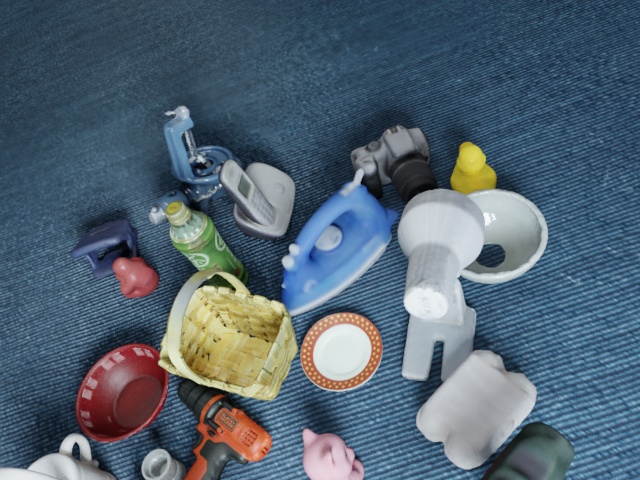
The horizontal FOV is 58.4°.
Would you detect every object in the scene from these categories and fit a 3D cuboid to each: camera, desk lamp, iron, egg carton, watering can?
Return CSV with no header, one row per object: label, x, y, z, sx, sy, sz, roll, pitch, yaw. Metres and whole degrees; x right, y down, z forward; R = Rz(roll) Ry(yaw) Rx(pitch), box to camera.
camera,0.138,-0.125,1.010,0.143,0.101,0.136,-22,52,2
desk lamp,0.165,0.067,0.793,0.117,0.214,0.203,2,57,20
iron,0.009,0.003,0.936,0.118,0.142,0.258,33,71,34
egg carton,0.208,0.223,0.760,0.150,0.069,0.107,-44,54,-14
watering can,-0.366,0.354,0.780,0.101,0.194,0.172,-20,52,4

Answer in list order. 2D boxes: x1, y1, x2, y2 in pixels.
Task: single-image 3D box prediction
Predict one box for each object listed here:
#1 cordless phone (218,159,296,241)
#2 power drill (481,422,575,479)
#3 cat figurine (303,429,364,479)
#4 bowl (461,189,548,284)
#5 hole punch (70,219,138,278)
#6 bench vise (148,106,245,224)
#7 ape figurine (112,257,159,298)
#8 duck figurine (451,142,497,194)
cordless phone,-0.116,-0.098,1.023,0.094,0.185,0.147,-4,55,16
power drill,0.191,0.312,0.614,0.075,0.209,0.230,29,69,33
cat figurine,0.017,0.307,0.733,0.067,0.118,0.127,-17,52,7
bowl,0.265,0.006,0.891,0.167,0.075,0.167,-9,54,13
hole punch,-0.418,0.005,1.111,0.108,0.091,0.101,-20,52,5
bench vise,-0.240,-0.124,1.060,0.121,0.220,0.207,9,59,24
ape figurine,-0.343,0.061,1.045,0.076,0.092,0.078,12,60,25
duck figurine,0.259,-0.120,0.975,0.077,0.086,0.104,-12,53,10
